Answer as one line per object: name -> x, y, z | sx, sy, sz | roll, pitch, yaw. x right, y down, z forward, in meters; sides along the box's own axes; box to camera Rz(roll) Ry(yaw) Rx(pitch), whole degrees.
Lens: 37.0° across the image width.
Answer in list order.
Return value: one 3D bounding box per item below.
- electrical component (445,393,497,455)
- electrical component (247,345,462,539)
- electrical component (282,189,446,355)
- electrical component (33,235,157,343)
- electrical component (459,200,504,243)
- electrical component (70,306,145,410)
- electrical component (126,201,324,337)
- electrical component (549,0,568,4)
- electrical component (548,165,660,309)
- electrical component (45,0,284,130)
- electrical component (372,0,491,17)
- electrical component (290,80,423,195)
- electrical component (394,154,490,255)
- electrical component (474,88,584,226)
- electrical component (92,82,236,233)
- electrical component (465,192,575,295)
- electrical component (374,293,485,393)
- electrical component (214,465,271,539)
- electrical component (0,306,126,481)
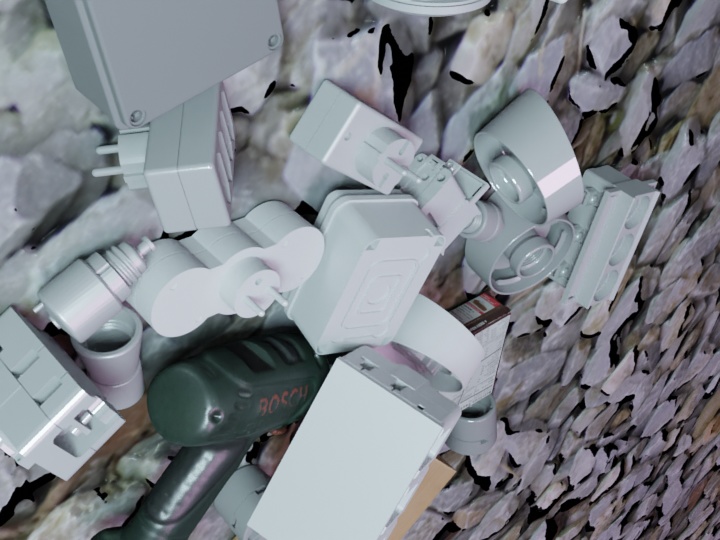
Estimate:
electrical component -> 0.109, 0.147, 1.067 | 0.055, 0.055, 0.047 | -30, 137, -29
electrical component -> -0.003, 0.142, 0.784 | 0.150, 0.089, 0.062 | -62, 166, 17
electrical component -> 0.000, 0.000, 0.782 | 0.078, 0.057, 0.113 | -4, 133, -39
electrical component -> -0.156, 0.009, 0.644 | 0.078, 0.040, 0.040 | -42, 145, -14
electrical component -> 0.091, -0.043, 0.887 | 0.061, 0.035, 0.035 | 10, 113, -49
electrical component -> -0.158, 0.059, 0.689 | 0.044, 0.044, 0.065 | -31, 146, -28
electrical component -> -0.078, 0.006, 0.703 | 0.138, 0.074, 0.052 | -23, 137, -35
electrical component -> 0.123, -0.226, 0.699 | 0.099, 0.100, 0.048 | -47, 133, -6
electrical component -> 0.227, -0.033, 1.026 | 0.079, 0.063, 0.121 | -14, 131, -42
electrical component -> -0.102, -0.145, 0.550 | 0.109, 0.056, 0.108 | -34, 142, -23
electrical component -> 0.043, -0.190, 0.657 | 0.080, 0.080, 0.051 | -24, 132, -34
electrical component -> 0.011, -0.079, 0.723 | 0.083, 0.076, 0.047 | 20, 105, -54
electrical component -> 0.055, -0.052, 0.830 | 0.081, 0.042, 0.063 | -48, 142, -6
electrical component -> 0.137, -0.086, 0.848 | 0.064, 0.099, 0.099 | -36, 144, -11
electrical component -> -0.113, -0.065, 0.605 | 0.076, 0.083, 0.047 | -6, 138, 3
electrical component -> 0.139, -0.029, 0.951 | 0.099, 0.064, 0.099 | -23, 144, -17
electrical component -> 0.050, 0.062, 0.885 | 0.064, 0.099, 0.099 | -51, 146, -12
electrical component -> -0.087, 0.195, 0.889 | 0.055, 0.047, 0.055 | -30, 140, -28
electrical component -> -0.189, 0.074, 0.622 | 0.055, 0.089, 0.050 | -46, 145, -8
